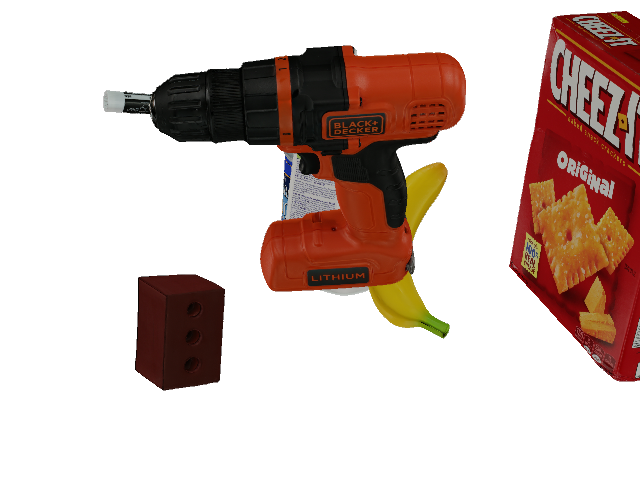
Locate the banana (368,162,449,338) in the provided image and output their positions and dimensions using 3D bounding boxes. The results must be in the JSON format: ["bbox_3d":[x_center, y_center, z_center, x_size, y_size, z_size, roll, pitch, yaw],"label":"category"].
[{"bbox_3d":[0.074,0.005,0.914,0.069,0.197,0.037,8,-41,-3],"label":"banana"}]

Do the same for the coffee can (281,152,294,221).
[{"bbox_3d":[0.001,-0.053,1.373,0.103,0.140,0.103,3,28,-2],"label":"coffee can"}]

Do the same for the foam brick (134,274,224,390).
[{"bbox_3d":[-0.110,0.070,0.834,0.052,0.078,0.051,-4,14,-34],"label":"foam brick"}]

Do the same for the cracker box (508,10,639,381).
[{"bbox_3d":[0.211,-0.033,0.756,0.072,0.214,0.164,-8,32,-17],"label":"cracker box"}]

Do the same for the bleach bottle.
[{"bbox_3d":[0.017,-0.076,1.127,0.103,0.251,0.067,16,16,35],"label":"bleach bottle"}]

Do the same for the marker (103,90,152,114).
[{"bbox_3d":[-0.136,-0.123,0.970,0.121,0.020,0.020,1,0,-24],"label":"marker"}]

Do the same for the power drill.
[{"bbox_3d":[-0.006,-0.041,0.676,0.184,0.057,0.188,-3,-36,-1],"label":"power drill"}]
